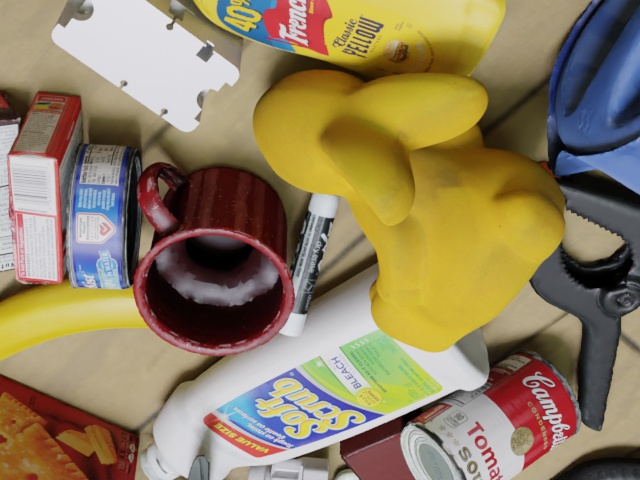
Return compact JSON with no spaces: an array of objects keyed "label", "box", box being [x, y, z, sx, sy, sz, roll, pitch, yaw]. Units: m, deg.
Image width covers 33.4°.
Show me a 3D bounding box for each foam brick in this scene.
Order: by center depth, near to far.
[{"label":"foam brick","box":[0.053,0.150,0.759,0.051,0.053,0.078,-26,120,17]}]

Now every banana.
[{"label":"banana","box":[-0.154,0.053,0.702,0.198,0.037,0.069,-5,123,3]}]

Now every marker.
[{"label":"marker","box":[-0.004,0.001,0.655,0.020,0.020,0.121,14,104,-9]}]

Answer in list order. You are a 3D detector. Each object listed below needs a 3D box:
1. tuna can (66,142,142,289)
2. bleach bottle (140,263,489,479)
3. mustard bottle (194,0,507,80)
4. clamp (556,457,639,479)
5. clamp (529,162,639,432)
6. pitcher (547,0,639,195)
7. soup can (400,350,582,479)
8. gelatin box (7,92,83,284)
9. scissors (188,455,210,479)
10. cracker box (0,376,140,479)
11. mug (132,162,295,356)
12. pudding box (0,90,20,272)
[{"label":"tuna can","box":[-0.125,-0.014,0.626,0.033,0.086,0.086,3,125,-4]},{"label":"bleach bottle","box":[-0.017,0.107,0.725,0.251,0.068,0.102,-33,116,23]},{"label":"mustard bottle","box":[-0.006,-0.134,0.551,0.191,0.058,0.096,17,154,-10]},{"label":"clamp","box":[0.245,0.179,0.788,0.171,0.039,0.120,-8,123,6]},{"label":"clamp","box":[0.190,0.037,0.690,0.209,0.036,0.165,40,118,-21]},{"label":"pitcher","box":[0.259,-0.056,0.573,0.242,0.149,0.145,28,77,-23]},{"label":"soup can","box":[0.112,0.126,0.707,0.102,0.069,0.068,-28,128,-24]},{"label":"gelatin box","box":[-0.159,-0.030,0.623,0.030,0.073,0.089,5,125,-3]},{"label":"scissors","box":[-0.073,0.199,0.759,0.096,0.016,0.202,32,148,-7]},{"label":"cracker box","box":[-0.231,0.163,0.701,0.213,0.164,0.072,28,118,-19]},{"label":"mug","box":[-0.068,0.001,0.638,0.093,0.081,0.117,-32,119,20]},{"label":"pudding box","box":[-0.223,-0.027,0.625,0.089,0.039,0.114,-12,133,-30]}]
